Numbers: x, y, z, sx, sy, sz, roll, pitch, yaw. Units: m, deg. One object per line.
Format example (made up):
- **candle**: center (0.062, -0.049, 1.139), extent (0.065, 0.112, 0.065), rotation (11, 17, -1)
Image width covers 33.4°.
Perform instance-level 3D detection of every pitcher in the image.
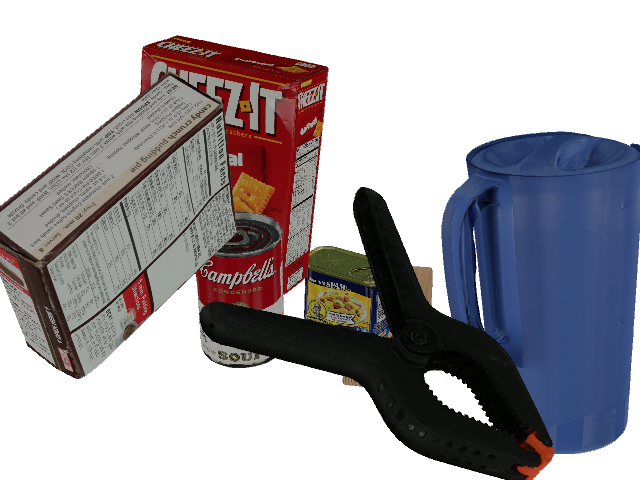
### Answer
- **pitcher**: center (0.178, 0.043, 0.840), extent (0.149, 0.243, 0.145), rotation (-1, 18, 12)

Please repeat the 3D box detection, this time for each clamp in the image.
- **clamp**: center (0.042, 0.069, 0.630), extent (0.164, 0.210, 0.036), rotation (-30, -23, -36)

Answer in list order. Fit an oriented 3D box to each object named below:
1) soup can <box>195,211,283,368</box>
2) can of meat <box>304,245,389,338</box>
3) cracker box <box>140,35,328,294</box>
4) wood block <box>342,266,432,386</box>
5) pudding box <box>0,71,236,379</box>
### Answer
- **soup can**: center (-0.062, 0.038, 0.822), extent (0.068, 0.102, 0.068), rotation (0, 28, 0)
- **can of meat**: center (0.030, 0.062, 1.179), extent (0.102, 0.084, 0.057), rotation (15, 28, 26)
- **cracker box**: center (-0.089, -0.069, 1.004), extent (0.164, 0.214, 0.072), rotation (15, 25, 20)
- **wood block**: center (0.091, 0.108, 1.386), extent (0.091, 0.090, 0.206), rotation (4, 19, 10)
- **pudding box**: center (-0.087, -0.006, 0.469), extent (0.039, 0.113, 0.090), rotation (29, -32, 22)
